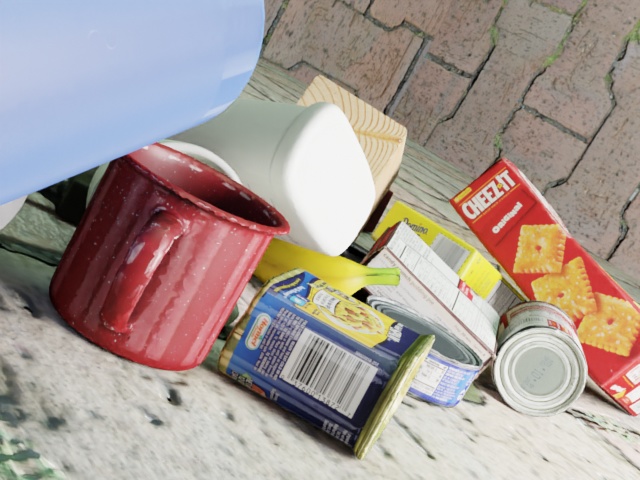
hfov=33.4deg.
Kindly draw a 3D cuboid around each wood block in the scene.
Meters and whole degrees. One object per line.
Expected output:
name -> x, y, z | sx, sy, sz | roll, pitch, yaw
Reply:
wood block -> 0.015, -0.066, 0.957 | 0.091, 0.090, 0.206 | 33, -3, 5

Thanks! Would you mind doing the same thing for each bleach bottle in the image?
bleach bottle -> -0.089, -0.062, 0.717 | 0.251, 0.068, 0.102 | 16, -28, 34

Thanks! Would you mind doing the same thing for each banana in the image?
banana -> -0.028, 0.003, 0.746 | 0.069, 0.037, 0.198 | -3, 23, -34

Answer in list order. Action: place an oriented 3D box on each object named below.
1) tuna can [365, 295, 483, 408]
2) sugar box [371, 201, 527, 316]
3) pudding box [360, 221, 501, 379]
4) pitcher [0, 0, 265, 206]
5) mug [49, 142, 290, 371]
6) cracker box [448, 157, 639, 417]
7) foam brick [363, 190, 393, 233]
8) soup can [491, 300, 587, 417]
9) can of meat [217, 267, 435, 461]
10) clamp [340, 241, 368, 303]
tuna can -> 0.060, 0.072, 0.687 | 0.086, 0.034, 0.086 | 28, 10, -6
sugar box -> 0.124, 0.032, 0.942 | 0.093, 0.048, 0.176 | 36, 2, 34
pudding box -> 0.079, 0.043, 0.771 | 0.113, 0.039, 0.090 | 44, 18, 0
pitcher -> -0.129, -0.081, 0.370 | 0.145, 0.149, 0.242 | 41, 34, 15
mug -> -0.074, 0.009, 0.486 | 0.093, 0.081, 0.117 | 28, 10, -4
cracker box -> 0.223, 0.043, 0.944 | 0.214, 0.072, 0.164 | 55, 11, 29
foam brick -> 0.034, -0.045, 1.145 | 0.051, 0.053, 0.078 | 34, 10, 25
soup can -> 0.162, 0.087, 0.798 | 0.068, 0.068, 0.102 | 30, 11, 5
can of meat -> 0.005, 0.058, 0.540 | 0.084, 0.057, 0.102 | 29, 9, 10
clamp -> -0.006, 0.001, 0.851 | 0.210, 0.036, 0.164 | 36, 11, 19
